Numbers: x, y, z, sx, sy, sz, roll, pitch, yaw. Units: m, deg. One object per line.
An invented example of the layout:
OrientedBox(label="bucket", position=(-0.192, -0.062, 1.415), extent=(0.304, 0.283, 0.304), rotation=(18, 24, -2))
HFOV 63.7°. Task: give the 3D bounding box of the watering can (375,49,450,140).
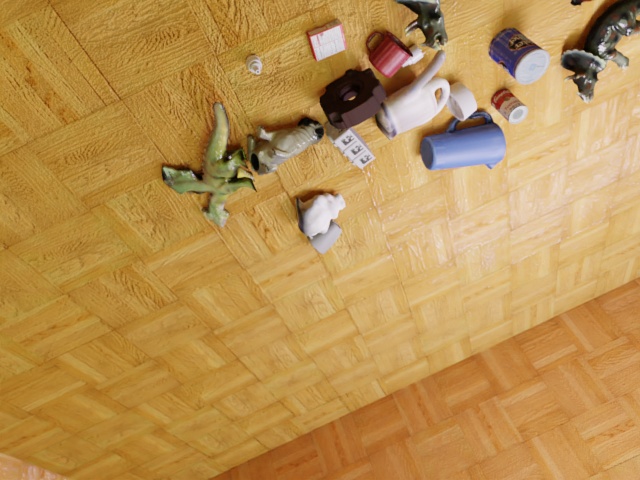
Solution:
OrientedBox(label="watering can", position=(0.250, -0.384, 1.404), extent=(0.224, 0.105, 0.344), rotation=(-28, 164, 5))

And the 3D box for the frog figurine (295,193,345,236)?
OrientedBox(label="frog figurine", position=(0.005, -0.082, 1.633), extent=(0.159, 0.125, 0.135), rotation=(-8, 118, -2))

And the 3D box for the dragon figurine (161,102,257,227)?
OrientedBox(label="dragon figurine", position=(-0.308, -0.185, 1.392), extent=(0.243, 0.125, 0.401), rotation=(-16, 137, 2))
